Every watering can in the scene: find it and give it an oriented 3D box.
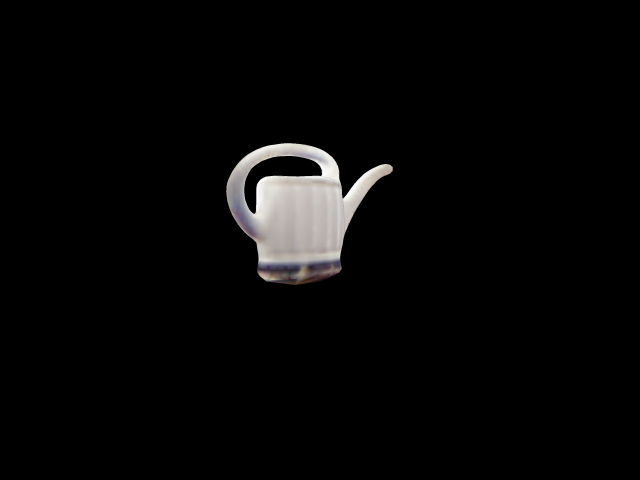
[{"bbox_3d":[0.003,-0.043,0.850,0.348,0.224,0.104,-2,1,-39],"label":"watering can"}]
